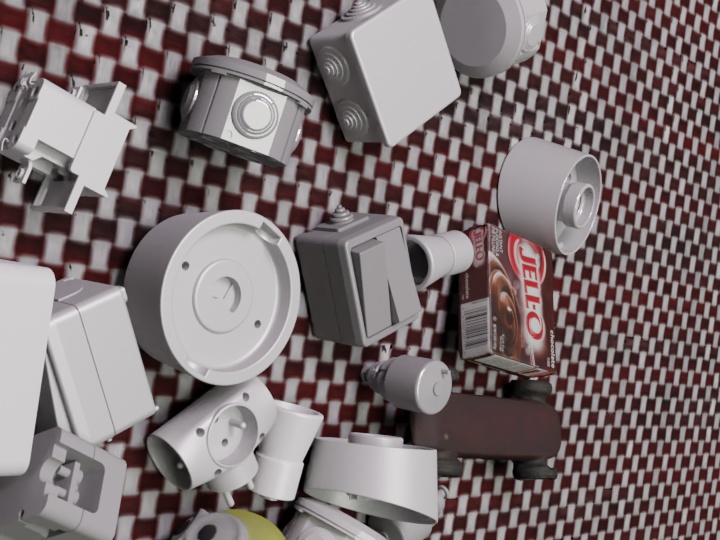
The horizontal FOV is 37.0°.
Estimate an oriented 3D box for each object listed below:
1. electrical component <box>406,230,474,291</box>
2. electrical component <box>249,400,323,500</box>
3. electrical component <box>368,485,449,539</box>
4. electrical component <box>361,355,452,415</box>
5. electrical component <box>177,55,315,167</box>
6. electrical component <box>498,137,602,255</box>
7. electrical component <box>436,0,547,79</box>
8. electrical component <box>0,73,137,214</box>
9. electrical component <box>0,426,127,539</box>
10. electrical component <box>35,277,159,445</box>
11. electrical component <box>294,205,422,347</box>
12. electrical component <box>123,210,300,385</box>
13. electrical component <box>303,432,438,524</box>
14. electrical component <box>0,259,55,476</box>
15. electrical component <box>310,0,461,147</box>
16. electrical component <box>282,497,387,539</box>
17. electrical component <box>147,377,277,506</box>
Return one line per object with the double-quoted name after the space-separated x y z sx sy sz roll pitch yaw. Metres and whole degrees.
0.059 -0.010 0.844 0.065 0.044 0.044 -14 105 -48 "electrical component"
-0.055 0.127 0.749 0.044 0.044 0.065 16 89 -45 "electrical component"
0.042 0.194 0.854 0.078 0.040 0.040 -27 114 -40 "electrical component"
0.032 0.083 0.803 0.040 0.078 0.040 -6 99 -45 "electrical component"
-0.073 -0.099 0.675 0.080 0.080 0.051 20 87 -44 "electrical component"
0.169 -0.063 0.947 0.099 0.064 0.099 -29 127 -47 "electrical component"
0.102 -0.192 0.836 0.051 0.080 0.080 -26 113 -46 "electrical component"
-0.170 -0.075 0.607 0.064 0.042 0.081 31 73 -41 "electrical component"
-0.176 0.128 0.588 0.056 0.089 0.050 40 40 -40 "electrical component"
-0.164 0.060 0.616 0.061 0.062 0.096 -28 114 -39 "electrical component"
0.000 0.000 0.772 0.062 0.061 0.096 -26 113 -40 "electrical component"
-0.098 0.014 0.677 0.108 0.060 0.108 -8 101 -44 "electrical component"
0.009 0.151 0.778 0.099 0.099 0.064 13 80 -45 "electrical component"
-0.210 0.047 0.558 0.057 0.078 0.113 9 89 -47 "electrical component"
0.018 -0.147 0.779 0.100 0.048 0.099 -40 122 -34 "electrical component"
-0.019 0.200 0.767 0.080 0.080 0.051 42 71 -39 "electrical component"
-0.091 0.119 0.709 0.077 0.044 0.079 -37 120 -36 "electrical component"
